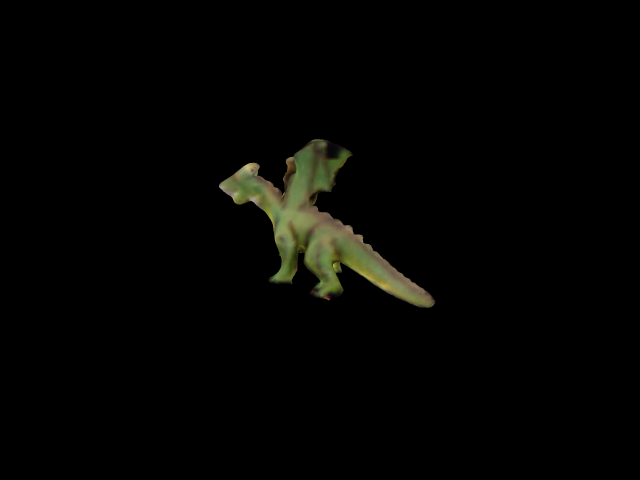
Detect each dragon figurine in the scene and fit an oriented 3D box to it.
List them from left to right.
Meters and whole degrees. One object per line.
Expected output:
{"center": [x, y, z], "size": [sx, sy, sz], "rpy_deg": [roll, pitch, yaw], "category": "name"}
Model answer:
{"center": [0.003, -0.043, 0.850], "size": [0.411, 0.239, 0.123], "rpy_deg": [11, 20, 29], "category": "dragon figurine"}
